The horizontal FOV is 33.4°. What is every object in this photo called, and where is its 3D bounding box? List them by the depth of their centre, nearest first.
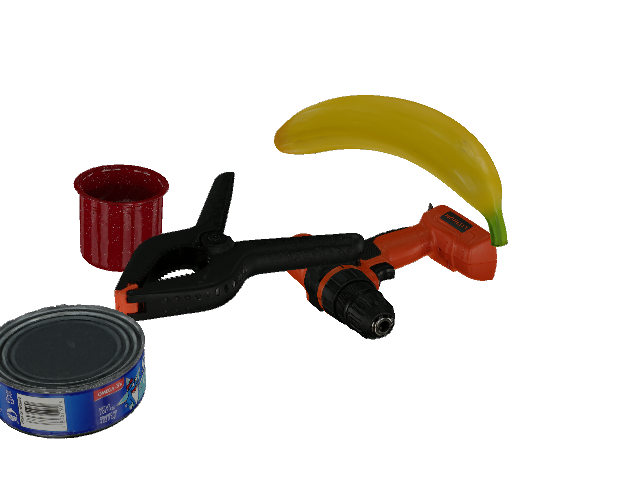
[{"bbox_3d":[-0.139,0.071,0.588,0.086,0.034,0.086,1,27,-1],"label":"tuna can"},{"bbox_3d":[0.047,-0.062,0.718,0.198,0.070,0.037,27,15,34],"label":"banana"},{"bbox_3d":[-0.091,0.006,0.877,0.209,0.036,0.165,-25,41,-36],"label":"clamp"},{"bbox_3d":[0.076,0.027,1.044,0.187,0.057,0.185,-13,29,-23],"label":"power drill"},{"bbox_3d":[-0.201,-0.027,1.085,0.093,0.081,0.117,4,28,-3],"label":"mug"}]
